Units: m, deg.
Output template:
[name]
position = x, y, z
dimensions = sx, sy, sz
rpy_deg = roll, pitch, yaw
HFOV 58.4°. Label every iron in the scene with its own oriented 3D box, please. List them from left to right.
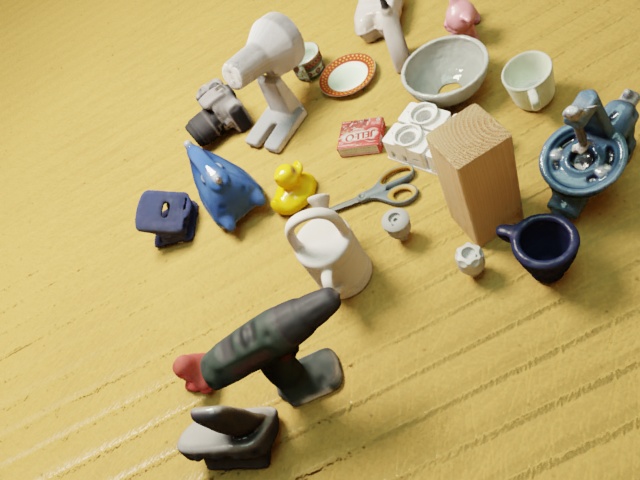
[iron]
position = -0.221, -0.137, 1.161
dimensions = 0.119, 0.142, 0.257
rpy_deg = -41, 51, -5

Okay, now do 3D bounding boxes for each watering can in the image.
[watering can]
position = 0.006, 0.004, 0.928
dimensions = 0.101, 0.195, 0.172
rpy_deg = -33, 51, 1

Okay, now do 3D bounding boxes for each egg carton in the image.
[egg carton]
position = 0.136, -0.521, 1.302
dimensions = 0.107, 0.070, 0.150
rpy_deg = -1, 58, 24

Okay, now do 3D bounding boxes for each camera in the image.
[camera]
position = -0.248, -0.290, 1.302
dimensions = 0.137, 0.101, 0.142
rpy_deg = -40, 51, -4

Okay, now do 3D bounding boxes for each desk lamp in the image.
[desk lamp]
position = -0.106, -0.329, 1.191
dimensions = 0.117, 0.214, 0.203
rpy_deg = 18, 68, 33

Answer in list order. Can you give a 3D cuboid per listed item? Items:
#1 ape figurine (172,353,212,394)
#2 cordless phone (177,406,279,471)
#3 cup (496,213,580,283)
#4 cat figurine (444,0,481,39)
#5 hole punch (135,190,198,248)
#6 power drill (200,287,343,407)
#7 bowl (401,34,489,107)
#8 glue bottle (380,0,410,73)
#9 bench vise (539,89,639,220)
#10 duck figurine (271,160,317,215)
[ape figurine]
position = -0.212, 0.217, 0.951
dimensions = 0.076, 0.092, 0.077
rpy_deg = -41, 51, -5
[cordless phone]
position = -0.154, 0.269, 0.830
dimensions = 0.147, 0.186, 0.094
rpy_deg = -14, 54, 16
[cup]
position = 0.318, 0.019, 0.840
dimensions = 0.117, 0.095, 0.092
rpy_deg = 19, 68, 33
[cat figurine]
position = 0.285, -0.459, 1.161
dimensions = 0.067, 0.118, 0.128
rpy_deg = -6, 56, 22
[hole punch]
position = -0.314, -0.053, 1.179
dimensions = 0.101, 0.091, 0.108
rpy_deg = -13, 54, 17
[power drill]
position = -0.045, 0.164, 0.835
dimensions = 0.229, 0.209, 0.075
rpy_deg = -26, 51, 7
[bowl]
position = 0.247, -0.313, 1.109
dimensions = 0.167, 0.075, 0.167
rpy_deg = -12, 54, 17
[glue bottle]
position = 0.148, -0.428, 1.167
dimensions = 0.037, 0.174, 0.078
rpy_deg = -13, 54, 16
[bench vise]
position = 0.395, -0.161, 0.845
dimensions = 0.121, 0.220, 0.207
rpy_deg = 12, 64, 30
[duck figurine]
position = -0.061, -0.106, 1.103
dimensions = 0.077, 0.086, 0.105
rpy_deg = 32, 75, 37
